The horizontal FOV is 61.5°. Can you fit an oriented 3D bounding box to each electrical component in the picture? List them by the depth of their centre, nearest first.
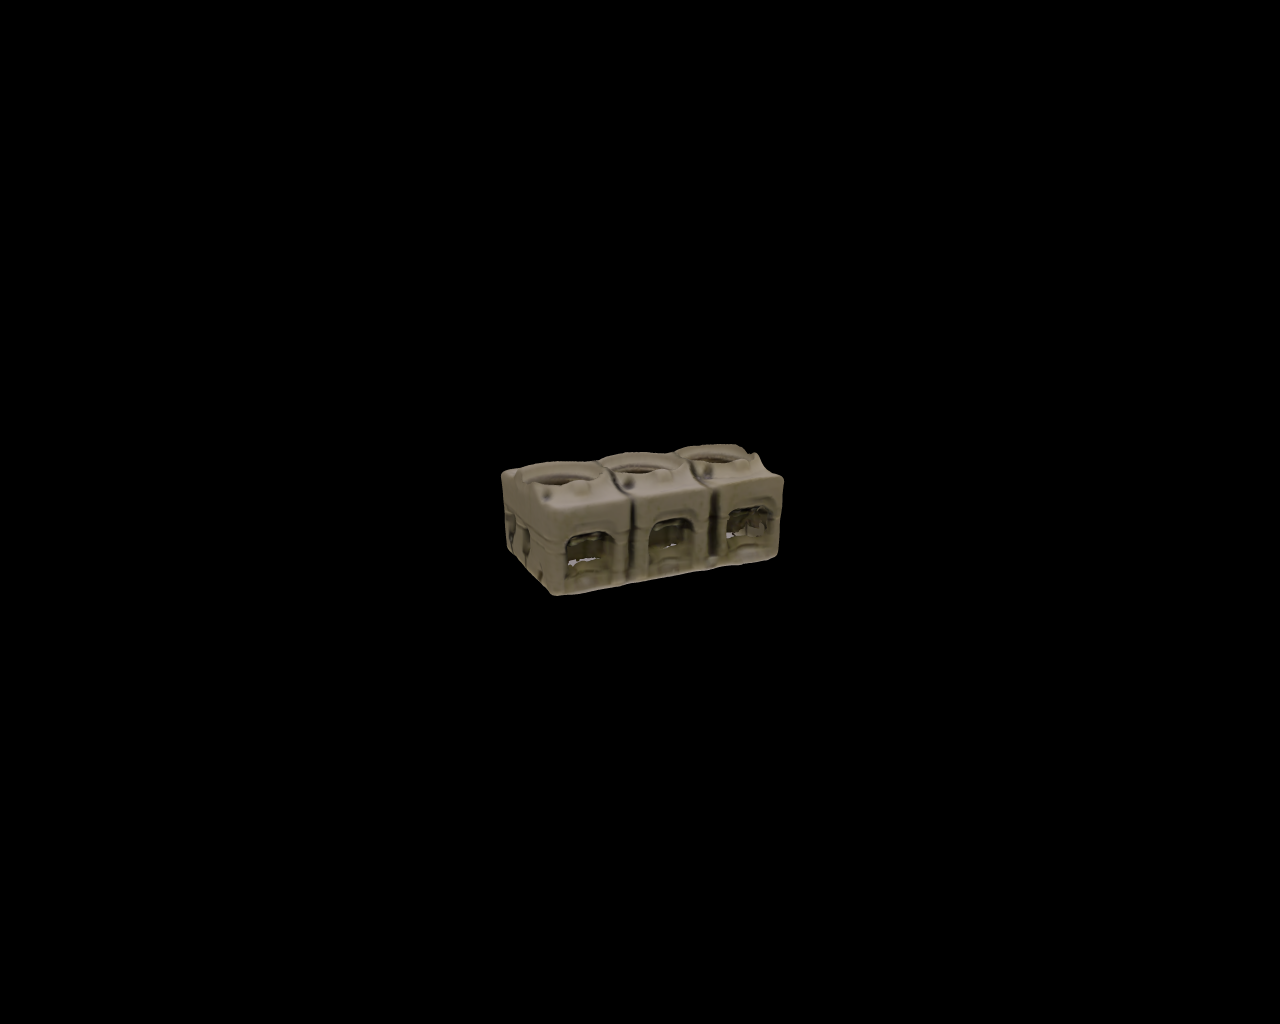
[{"bbox_3d":[0.001,-0.003,0.650,0.150,0.061,0.089,-8,20,-24],"label":"electrical component"}]
